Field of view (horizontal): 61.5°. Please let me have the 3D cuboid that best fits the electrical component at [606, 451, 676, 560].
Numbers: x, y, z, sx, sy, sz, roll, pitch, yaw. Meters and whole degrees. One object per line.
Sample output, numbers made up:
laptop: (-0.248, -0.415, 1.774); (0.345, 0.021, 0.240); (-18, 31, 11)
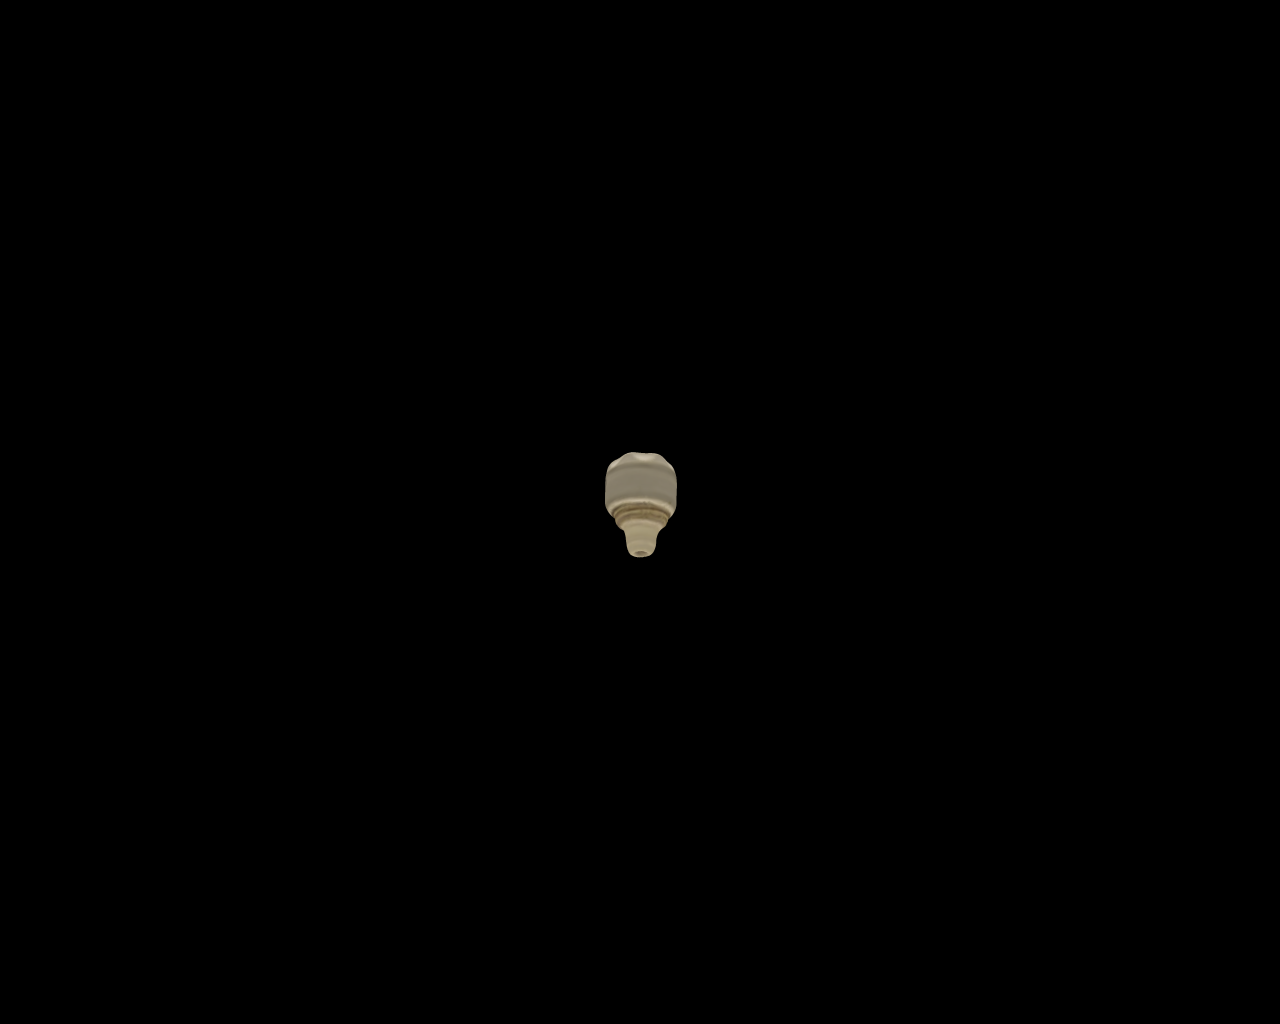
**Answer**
electrical component: (0.001, -0.003, 0.650); (0.043, 0.062, 0.043); (0, -22, 0)
